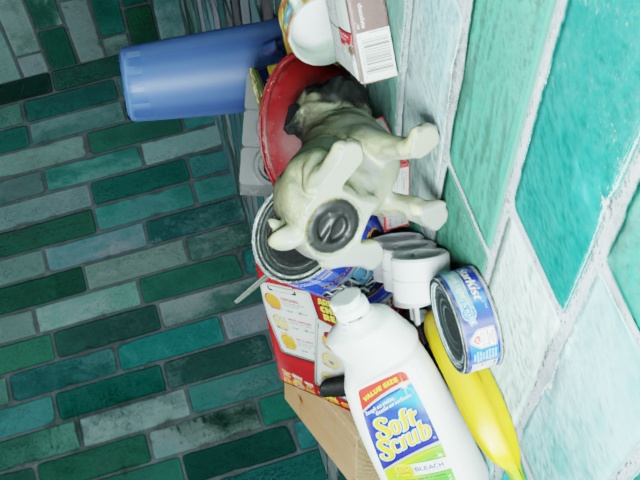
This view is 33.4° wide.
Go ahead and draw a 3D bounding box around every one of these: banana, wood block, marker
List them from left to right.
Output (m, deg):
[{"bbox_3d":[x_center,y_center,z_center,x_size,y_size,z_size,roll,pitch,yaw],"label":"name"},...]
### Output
[{"bbox_3d":[0.037,0.219,1.389,0.206,0.090,0.091,44,141,51],"label":"wood block"},{"bbox_3d":[0.096,0.060,1.097,0.020,0.020,0.121,86,166,-59],"label":"marker"},{"bbox_3d":[0.127,0.123,0.927,0.069,0.037,0.198,83,169,-49],"label":"banana"}]

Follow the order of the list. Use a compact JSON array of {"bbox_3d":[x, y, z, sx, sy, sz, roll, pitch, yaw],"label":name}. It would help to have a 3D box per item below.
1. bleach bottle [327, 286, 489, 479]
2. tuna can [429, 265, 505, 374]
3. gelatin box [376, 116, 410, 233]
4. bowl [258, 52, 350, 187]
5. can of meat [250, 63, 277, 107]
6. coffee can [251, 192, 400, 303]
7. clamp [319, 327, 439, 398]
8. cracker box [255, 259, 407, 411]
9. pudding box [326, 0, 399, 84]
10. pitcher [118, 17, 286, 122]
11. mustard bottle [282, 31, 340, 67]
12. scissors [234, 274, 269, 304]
[{"bbox_3d":[0.066,0.146,0.964,0.250,0.103,0.068,61,-152,-29],"label":"bleach bottle"},{"bbox_3d":[0.119,0.066,0.875,0.086,0.033,0.086,164,90,-83],"label":"tuna can"},{"bbox_3d":[0.063,-0.064,1.043,0.089,0.030,0.073,83,167,-48],"label":"gelatin box"},{"bbox_3d":[0.007,-0.112,1.079,0.055,0.161,0.162,4,118,35],"label":"bowl"},{"bbox_3d":[-0.033,-0.179,1.313,0.057,0.084,0.102,81,170,-46],"label":"can of meat"},{"bbox_3d":[0.012,0.008,1.067,0.140,0.103,0.103,25,-139,-56],"label":"coffee can"},{"bbox_3d":[0.072,0.159,1.169,0.165,0.036,0.210,33,140,23],"label":"clamp"},{"bbox_3d":[0.021,0.105,1.256,0.164,0.072,0.214,20,138,29],"label":"cracker box"},{"bbox_3d":[0.032,-0.204,0.951,0.090,0.039,0.113,-120,18,-64],"label":"pudding box"},{"bbox_3d":[-0.163,-0.237,1.548,0.145,0.242,0.149,-110,13,-53],"label":"pitcher"},{"bbox_3d":[-0.001,-0.160,1.213,0.191,0.058,0.096,82,167,-45],"label":"mustard bottle"},{"bbox_3d":[-0.008,0.001,1.183,0.016,0.202,0.096,50,-167,10],"label":"scissors"}]
